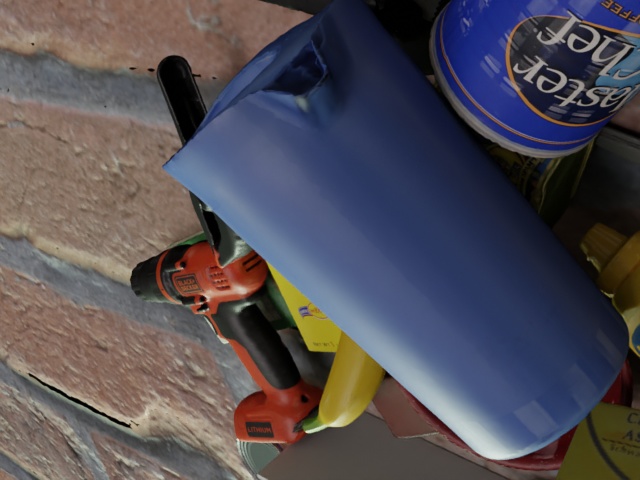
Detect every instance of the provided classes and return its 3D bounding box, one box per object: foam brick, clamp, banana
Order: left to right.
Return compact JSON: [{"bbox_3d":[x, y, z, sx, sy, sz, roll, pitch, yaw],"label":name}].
[{"bbox_3d":[-0.079,-0.051,0.779,0.120,0.039,0.171,59,159,30],"label":"clamp"},{"bbox_3d":[0.025,0.045,0.733,0.070,0.037,0.198,13,93,41],"label":"banana"},{"bbox_3d":[0.032,-0.139,0.647,0.164,0.036,0.210,52,150,2],"label":"clamp"},{"bbox_3d":[0.079,0.098,0.764,0.051,0.078,0.053,-22,102,54],"label":"foam brick"}]

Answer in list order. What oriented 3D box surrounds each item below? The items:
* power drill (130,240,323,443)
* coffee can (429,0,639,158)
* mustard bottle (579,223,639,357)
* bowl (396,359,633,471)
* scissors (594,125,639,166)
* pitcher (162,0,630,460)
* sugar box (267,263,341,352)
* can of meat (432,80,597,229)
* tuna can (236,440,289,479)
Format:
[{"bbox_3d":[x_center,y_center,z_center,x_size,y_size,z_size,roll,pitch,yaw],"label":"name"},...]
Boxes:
[{"bbox_3d":[-0.080,0.087,0.934,0.185,0.057,0.187,-10,112,53],"label":"power drill"},{"bbox_3d":[0.126,-0.117,0.495,0.103,0.102,0.140,48,146,8],"label":"coffee can"},{"bbox_3d":[0.220,0.057,0.575,0.192,0.058,0.096,42,157,17],"label":"mustard bottle"},{"bbox_3d":[0.125,0.068,0.683,0.162,0.055,0.162,16,125,24],"label":"bowl"},{"bbox_3d":[0.217,-0.009,0.560,0.202,0.016,0.096,18,134,43],"label":"scissors"},{"bbox_3d":[0.044,-0.003,0.569,0.243,0.149,0.145,46,126,-9],"label":"pitcher"},{"bbox_3d":[-0.006,0.001,0.808,0.094,0.048,0.176,-7,115,53],"label":"sugar box"},{"bbox_3d":[0.104,-0.048,0.614,0.084,0.057,0.102,36,154,20],"label":"can of meat"},{"bbox_3d":[-0.040,0.213,1.045,0.086,0.033,0.086,31,140,30],"label":"tuna can"}]
